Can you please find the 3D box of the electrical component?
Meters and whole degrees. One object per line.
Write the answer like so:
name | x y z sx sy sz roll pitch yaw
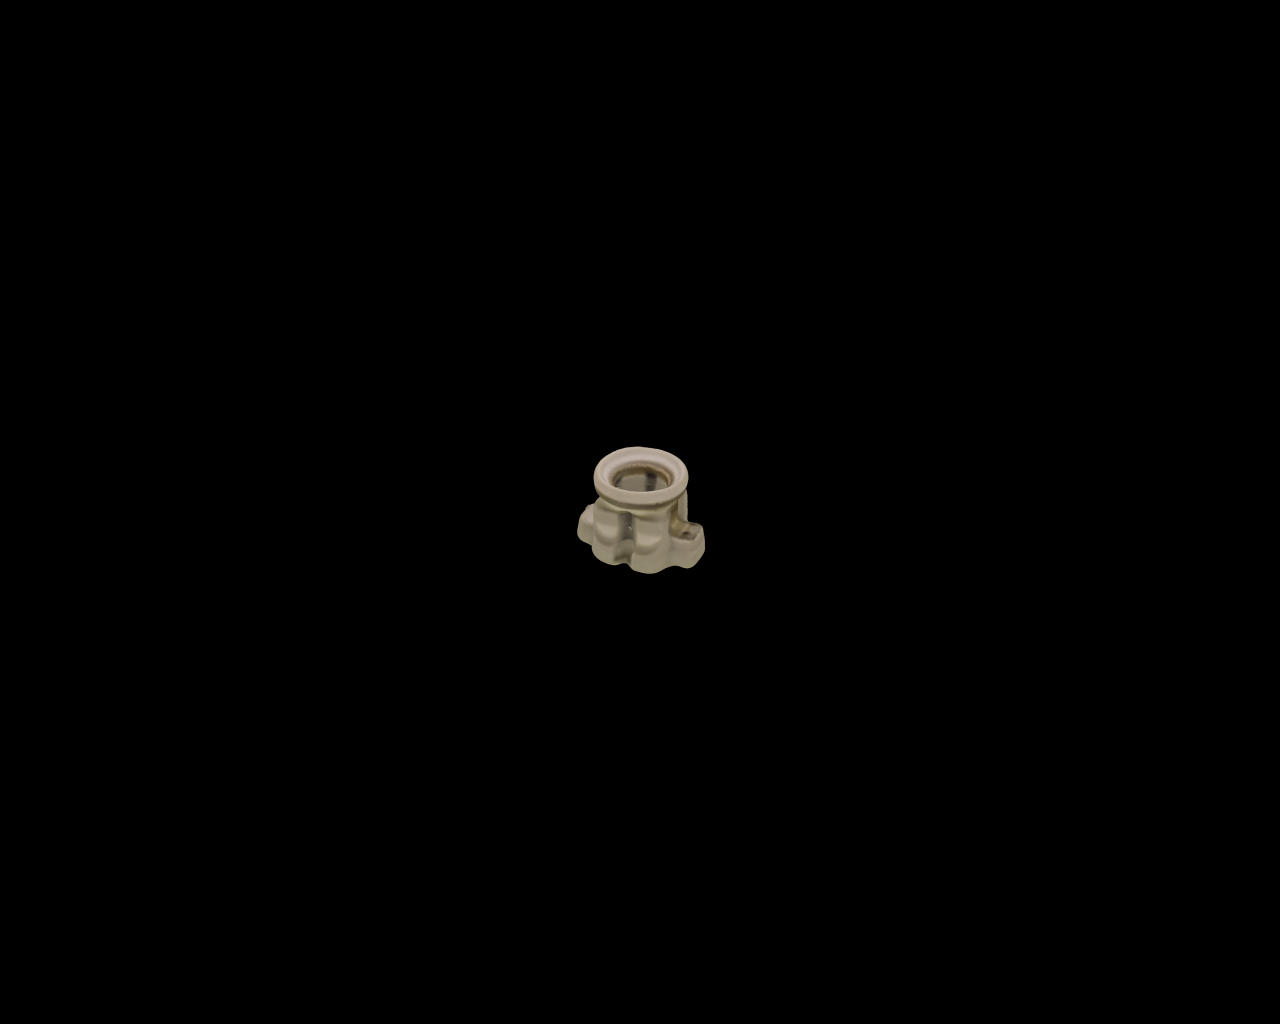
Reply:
electrical component | 0.001 -0.003 0.650 0.078 0.056 0.058 14 36 20
